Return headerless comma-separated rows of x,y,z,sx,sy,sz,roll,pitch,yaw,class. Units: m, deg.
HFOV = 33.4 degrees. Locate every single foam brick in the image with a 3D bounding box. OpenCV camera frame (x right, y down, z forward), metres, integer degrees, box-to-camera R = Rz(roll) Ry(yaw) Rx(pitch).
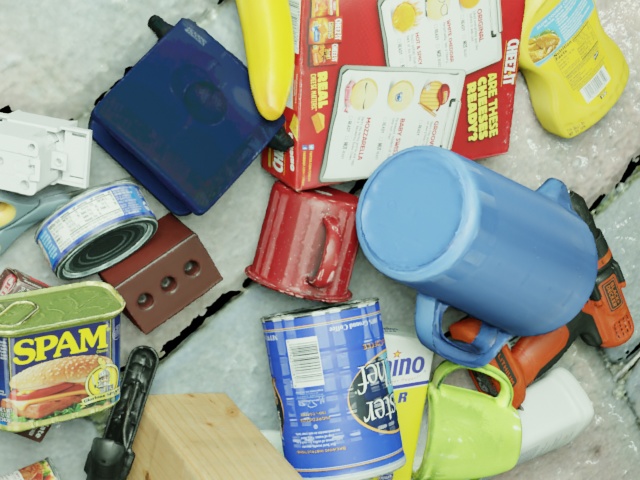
-0.128,0.026,0.839,0.078,0.051,0.053,-36,126,-13,foam brick

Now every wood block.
-0.079,0.211,0.859,0.090,0.206,0.091,4,109,-34,wood block

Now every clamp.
-0.169,0.180,0.850,0.039,0.120,0.172,19,116,2,clamp

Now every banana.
-0.052,-0.183,0.762,0.069,0.037,0.198,-23,97,-58,banana

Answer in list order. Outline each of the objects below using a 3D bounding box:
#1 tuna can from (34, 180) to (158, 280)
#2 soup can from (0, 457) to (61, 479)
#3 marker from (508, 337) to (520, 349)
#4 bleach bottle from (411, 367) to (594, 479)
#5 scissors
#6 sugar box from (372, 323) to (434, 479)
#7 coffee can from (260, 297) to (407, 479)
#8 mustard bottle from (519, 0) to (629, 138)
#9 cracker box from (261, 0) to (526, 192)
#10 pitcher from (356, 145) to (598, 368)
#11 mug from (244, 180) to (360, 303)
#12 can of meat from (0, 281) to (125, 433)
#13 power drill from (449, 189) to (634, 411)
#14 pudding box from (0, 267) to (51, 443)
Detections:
-0.163,-0.006,0.783,0.086,0.034,0.086,-30,168,-8,tuna can
-0.252,0.223,0.843,0.102,0.069,0.068,-20,121,-23,soup can
0.229,0.087,1.115,0.121,0.020,0.020,-28,124,-19,marker
0.154,0.219,1.089,0.250,0.068,0.103,-22,153,-21,bleach bottle
-0.207,-0.013,0.789,0.201,0.016,0.096,-8,144,-47,scissors
0.046,0.166,0.991,0.093,0.048,0.176,6,103,-14,sugar box
0.011,0.126,0.898,0.102,0.103,0.140,-9,89,-29,coffee can
0.205,-0.186,0.947,0.096,0.058,0.191,-45,128,-7,mustard bottle
0.059,-0.140,0.869,0.213,0.072,0.164,-12,118,-29,cracker box
0.130,0.012,0.902,0.145,0.149,0.242,-25,156,27,pitcher
-0.006,0.001,0.869,0.093,0.117,0.081,12,101,-14,mug
-0.194,0.084,0.773,0.101,0.058,0.084,-9,117,-30,can of meat
0.221,0.066,1.063,0.187,0.057,0.184,-34,112,-16,power drill
-0.226,0.088,0.814,0.089,0.039,0.113,31,93,-38,pudding box
